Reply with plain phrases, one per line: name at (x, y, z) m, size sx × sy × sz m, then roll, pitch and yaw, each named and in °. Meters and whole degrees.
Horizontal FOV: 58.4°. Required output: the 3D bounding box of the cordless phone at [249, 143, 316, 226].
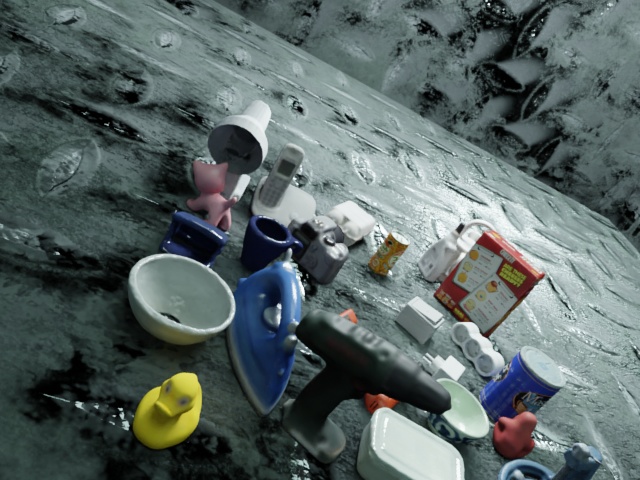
cordless phone at (-0.061, -0.113, 1.270) m, size 0.148 × 0.185 × 0.094 m, roll 21°, pitch 29°, yaw -22°

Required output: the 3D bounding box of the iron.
iron at (-0.067, 0.132, 0.904) m, size 0.119 × 0.141 × 0.258 m, roll 20°, pitch 29°, yaw -24°

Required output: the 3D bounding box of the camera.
camera at (0.011, 0.004, 1.247) m, size 0.143 × 0.100 × 0.137 m, roll 43°, pitch 28°, yaw 19°

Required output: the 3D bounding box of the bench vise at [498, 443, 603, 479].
bench vise at (0.359, 0.375, 0.879) m, size 0.208 × 0.219 × 0.121 m, roll 3°, pitch 39°, yaw -45°

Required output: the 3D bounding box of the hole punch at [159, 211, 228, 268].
hole punch at (-0.222, -0.012, 1.032) m, size 0.109 × 0.091 × 0.101 m, roll 29°, pitch 27°, yaw -8°

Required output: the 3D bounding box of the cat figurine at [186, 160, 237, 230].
cat figurine at (-0.213, -0.100, 1.158) m, size 0.127 × 0.117 × 0.067 m, roll 46°, pitch 30°, yaw 25°

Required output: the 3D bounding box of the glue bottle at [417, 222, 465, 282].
glue bottle at (0.318, 0.024, 1.468) m, size 0.037 × 0.173 × 0.078 m, roll 19°, pitch 30°, yaw -25°

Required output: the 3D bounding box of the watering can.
watering can at (0.387, 0.025, 1.518) m, size 0.101 × 0.194 × 0.173 m, roll 27°, pitch 27°, yaw -11°

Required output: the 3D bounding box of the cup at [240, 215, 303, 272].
cup at (-0.101, 0.018, 1.109) m, size 0.118 × 0.095 × 0.091 m, roll 23°, pitch 29°, yaw -20°

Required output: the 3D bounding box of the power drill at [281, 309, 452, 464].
power drill at (0.043, 0.215, 0.812) m, size 0.229 × 0.208 × 0.076 m, roll 39°, pitch 27°, yaw 12°

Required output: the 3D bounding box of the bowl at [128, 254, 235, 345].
bowl at (-0.217, 0.101, 0.867) m, size 0.168 × 0.074 × 0.167 m, roll 26°, pitch 28°, yaw -14°

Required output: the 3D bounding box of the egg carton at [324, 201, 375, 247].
egg carton at (0.071, -0.041, 1.422) m, size 0.107 × 0.069 × 0.151 m, roll 39°, pitch 27°, yaw 12°

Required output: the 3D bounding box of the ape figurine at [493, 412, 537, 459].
ape figurine at (0.368, 0.356, 1.061) m, size 0.076 × 0.092 × 0.077 m, roll -5°, pitch 46°, yaw -51°

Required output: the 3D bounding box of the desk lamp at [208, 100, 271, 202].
desk lamp at (-0.180, -0.193, 1.242) m, size 0.118 × 0.213 × 0.203 m, roll 28°, pitch 27°, yaw -9°

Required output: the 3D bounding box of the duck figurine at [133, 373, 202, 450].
duck figurine at (-0.181, 0.203, 0.726) m, size 0.077 × 0.086 × 0.105 m, roll 37°, pitch 27°, yaw 8°
